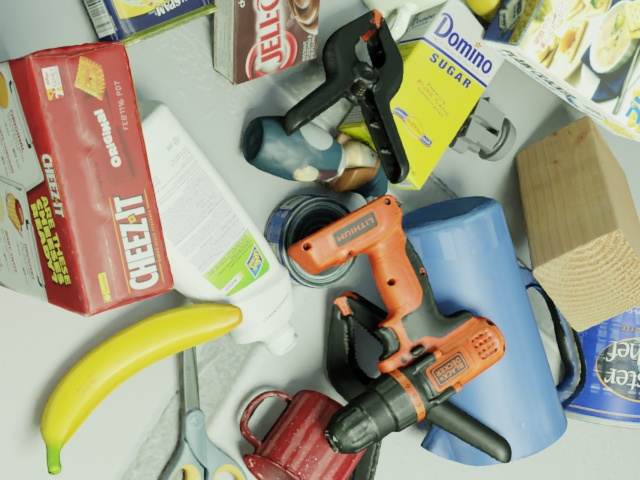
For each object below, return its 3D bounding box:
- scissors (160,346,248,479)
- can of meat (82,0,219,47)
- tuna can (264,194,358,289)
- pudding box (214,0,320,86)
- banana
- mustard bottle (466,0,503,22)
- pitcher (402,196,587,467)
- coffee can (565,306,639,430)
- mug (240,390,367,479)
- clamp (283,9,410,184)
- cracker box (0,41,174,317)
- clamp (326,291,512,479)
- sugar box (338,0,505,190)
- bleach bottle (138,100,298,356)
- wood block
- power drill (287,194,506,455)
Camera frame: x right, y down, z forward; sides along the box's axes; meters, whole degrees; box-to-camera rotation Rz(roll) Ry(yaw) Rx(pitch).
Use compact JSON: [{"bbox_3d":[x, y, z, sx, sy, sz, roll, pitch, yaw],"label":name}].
[{"bbox_3d":[-0.094,0.164,0.929,0.096,0.016,0.202,10,92,-33],"label":"scissors"},{"bbox_3d":[-0.144,-0.205,0.853,0.101,0.058,0.084,-30,107,-30],"label":"can of meat"},{"bbox_3d":[-0.006,0.001,0.973,0.086,0.034,0.086,-3,96,-31],"label":"tuna can"},{"bbox_3d":[-0.045,-0.196,0.905,0.089,0.039,0.113,-25,136,-31],"label":"pudding box"},{"bbox_3d":[-0.154,0.105,0.860,0.197,0.070,0.037,-40,155,-18],"label":"banana"},{"bbox_3d":[0.196,-0.264,1.081,0.191,0.058,0.096,12,88,-35],"label":"mustard bottle"},{"bbox_3d":[0.159,0.082,1.039,0.149,0.145,0.243,-33,110,-58],"label":"pitcher"},{"bbox_3d":[0.321,0.128,1.168,0.102,0.103,0.140,8,88,-35],"label":"coffee can"},{"bbox_3d":[-0.018,0.182,0.955,0.117,0.093,0.081,38,65,-2],"label":"mug"},{"bbox_3d":[0.042,-0.130,0.950,0.120,0.039,0.171,34,56,-18],"label":"clamp"},{"bbox_3d":[-0.187,-0.044,0.738,0.072,0.214,0.164,-18,103,-32],"label":"cracker box"},{"bbox_3d":[0.058,0.151,0.998,0.210,0.165,0.036,58,18,1],"label":"clamp"},{"bbox_3d":[0.102,-0.143,1.033,0.093,0.048,0.176,43,71,-27],"label":"sugar box"},{"bbox_3d":[-0.100,0.008,0.896,0.102,0.068,0.250,-45,119,-19],"label":"bleach bottle"},{"bbox_3d":[0.259,-0.021,1.055,0.090,0.090,0.206,49,26,-27],"label":"wood block"},{"bbox_3d":[0.049,0.070,0.927,0.184,0.057,0.187,-31,92,-20],"label":"power drill"}]
